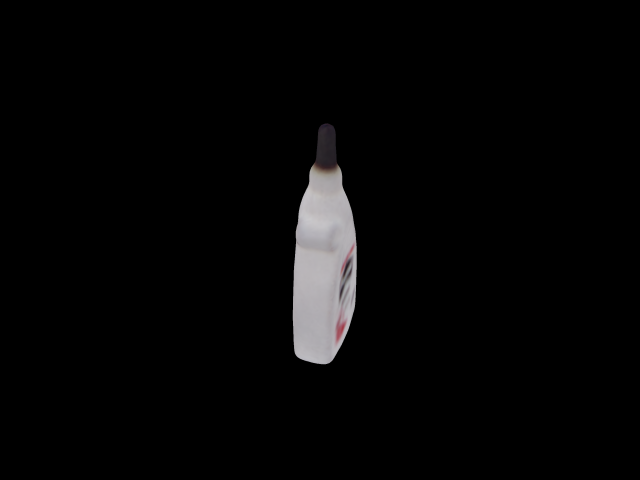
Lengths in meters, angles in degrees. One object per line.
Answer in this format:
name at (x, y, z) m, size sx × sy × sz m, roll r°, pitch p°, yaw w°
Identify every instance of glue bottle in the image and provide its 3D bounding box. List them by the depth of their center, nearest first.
glue bottle at (0.004, 0.001, 0.400) m, size 0.037 × 0.173 × 0.078 m, roll 8°, pitch 36°, yaw 12°
